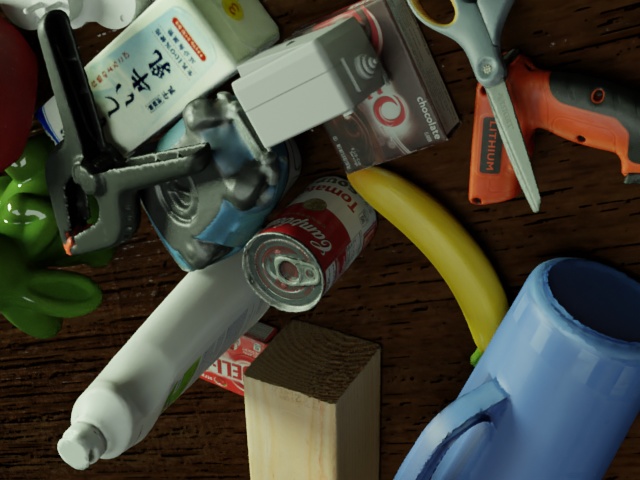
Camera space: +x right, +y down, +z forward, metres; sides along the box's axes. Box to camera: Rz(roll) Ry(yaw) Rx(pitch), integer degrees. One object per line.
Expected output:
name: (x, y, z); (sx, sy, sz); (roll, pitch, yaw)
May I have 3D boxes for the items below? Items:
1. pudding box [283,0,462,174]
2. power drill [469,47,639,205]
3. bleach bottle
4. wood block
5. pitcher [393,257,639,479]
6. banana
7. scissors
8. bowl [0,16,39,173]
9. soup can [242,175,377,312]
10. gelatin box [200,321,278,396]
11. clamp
pudding box: (0.038, -0.113, 0.766); (0.090, 0.039, 0.113); (-16, 109, 37)
power drill: (0.196, -0.046, 0.706); (0.188, 0.057, 0.184); (11, 120, 21)
bleach bottle: (-0.116, 0.085, 0.842); (0.068, 0.250, 0.103); (33, 130, 8)
wood block: (-0.004, 0.186, 0.946); (0.090, 0.090, 0.206); (14, 125, 24)
pitcher: (0.152, 0.136, 0.787); (0.145, 0.149, 0.243); (25, 124, 8)
banana: (0.094, 0.017, 0.816); (0.070, 0.037, 0.198); (-24, 105, 37)
scissors: (0.118, -0.125, 0.670); (0.096, 0.016, 0.202); (-42, 64, 26)
bowl: (-0.270, -0.114, 0.880); (0.055, 0.162, 0.162); (9, 136, -25)
soup can: (-0.005, 0.001, 0.822); (0.069, 0.102, 0.068); (15, 125, 22)
gelatin box: (-0.084, 0.101, 0.979); (0.089, 0.030, 0.073); (21, 127, 19)
clamp: (-0.174, -0.065, 0.819); (0.164, 0.036, 0.210); (48, 140, 6)
